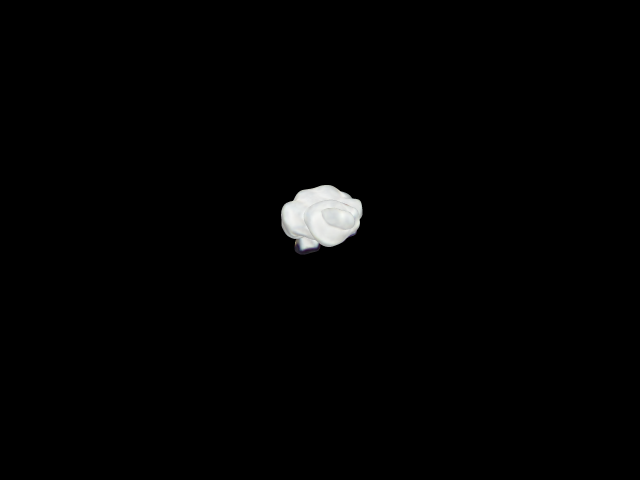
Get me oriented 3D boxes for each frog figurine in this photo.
[{"bbox_3d":[0.003,-0.043,0.850,0.137,0.124,0.157,0,-14,0],"label":"frog figurine"}]
